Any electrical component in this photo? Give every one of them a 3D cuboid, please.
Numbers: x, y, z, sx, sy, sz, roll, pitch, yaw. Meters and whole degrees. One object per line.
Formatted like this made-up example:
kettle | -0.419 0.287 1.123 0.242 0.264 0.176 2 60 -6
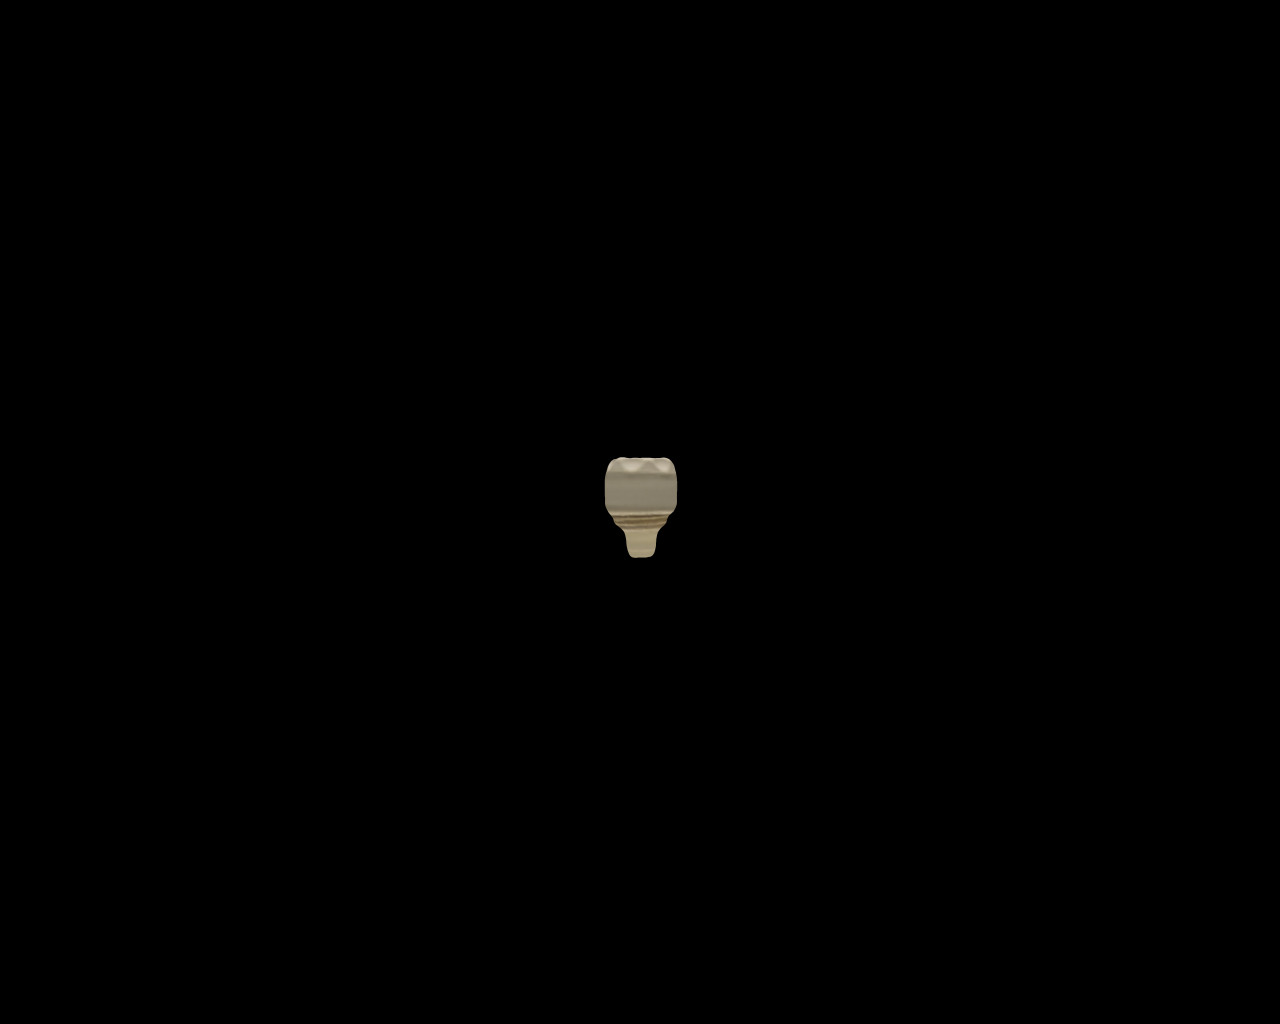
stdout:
electrical component | 0.001 -0.003 0.650 0.043 0.062 0.043 0 2 0
